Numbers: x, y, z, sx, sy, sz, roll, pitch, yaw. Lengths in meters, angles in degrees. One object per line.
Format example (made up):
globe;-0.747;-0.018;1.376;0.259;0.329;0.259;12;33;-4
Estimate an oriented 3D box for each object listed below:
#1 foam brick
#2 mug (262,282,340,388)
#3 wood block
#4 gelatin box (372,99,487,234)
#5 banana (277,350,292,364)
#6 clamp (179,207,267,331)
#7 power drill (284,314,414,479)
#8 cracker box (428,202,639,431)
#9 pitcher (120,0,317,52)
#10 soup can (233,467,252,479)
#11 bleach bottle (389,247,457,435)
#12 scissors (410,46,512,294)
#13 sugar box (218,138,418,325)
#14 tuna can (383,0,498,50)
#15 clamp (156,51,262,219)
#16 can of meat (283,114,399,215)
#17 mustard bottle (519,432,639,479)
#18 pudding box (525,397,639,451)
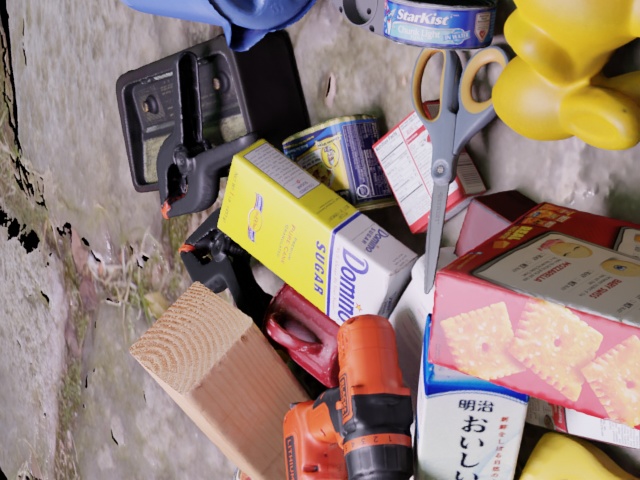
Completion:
foam brick;0.152;0.004;0.813;0.078;0.052;0.051;38;127;38
mug;0.000;0.082;0.966;0.082;0.117;0.093;36;108;33
wood block;-0.076;0.145;1.002;0.090;0.090;0.206;30;160;41
gelatin box;0.090;-0.060;0.885;0.073;0.030;0.089;-40;66;47
banana;-0.088;0.097;1.128;0.198;0.037;0.070;27;119;43
clamp;-0.087;0.018;1.072;0.210;0.036;0.164;-14;60;55
power drill;0.024;0.174;0.869;0.188;0.057;0.184;126;146;-58
cracker box;0.198;0.051;0.647;0.214;0.163;0.072;17;115;30
pitcher;-0.106;-0.271;0.978;0.243;0.149;0.145;20;148;55
soup can;-0.031;0.256;1.079;0.102;0.068;0.068;30;121;41
bleach bottle;0.075;0.124;0.927;0.103;0.067;0.251;54;137;25
scissors;0.112;-0.064;0.820;0.096;0.016;0.202;-15;71;32
sugar box;-0.006;0.001;0.915;0.176;0.048;0.093;39;139;21
tuna can;0.091;-0.169;0.813;0.086;0.085;0.034;25;120;43
clamp;-0.121;-0.090;1.003;0.120;0.039;0.172;61;138;18
can of meat;0.015;-0.060;0.952;0.102;0.057;0.084;-15;87;50
mustard bottle;0.231;0.217;0.765;0.192;0.058;0.096;22;91;41
pudding box;0.199;0.100;0.794;0.114;0.039;0.090;5;102;48
